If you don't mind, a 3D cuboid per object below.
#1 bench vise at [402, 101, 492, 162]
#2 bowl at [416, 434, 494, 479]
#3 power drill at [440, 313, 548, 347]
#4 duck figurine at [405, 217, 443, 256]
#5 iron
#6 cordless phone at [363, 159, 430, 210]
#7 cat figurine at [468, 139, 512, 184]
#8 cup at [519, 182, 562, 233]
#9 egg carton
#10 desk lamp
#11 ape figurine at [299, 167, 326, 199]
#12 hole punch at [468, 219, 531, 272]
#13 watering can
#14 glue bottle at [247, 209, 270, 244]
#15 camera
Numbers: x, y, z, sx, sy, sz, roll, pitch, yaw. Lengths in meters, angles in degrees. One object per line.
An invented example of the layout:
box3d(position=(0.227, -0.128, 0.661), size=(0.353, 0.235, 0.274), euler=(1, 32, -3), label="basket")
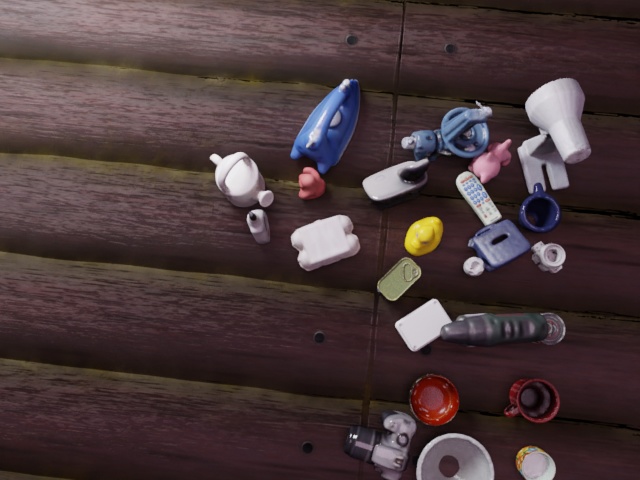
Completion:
box3d(position=(0.300, -0.232, 1.294), size=(0.207, 0.220, 0.121), euler=(-27, 81, -2), label="bench vise")
box3d(position=(0.291, 0.505, 1.256), size=(0.167, 0.075, 0.167), euler=(0, 81, 2), label="bowl")
box3d(position=(0.357, 0.195, 1.234), size=(0.229, 0.208, 0.075), euler=(-5, 81, 1), label="power drill")
box3d(position=(0.245, -0.013, 1.330), size=(0.077, 0.086, 0.104), euler=(44, 85, 7), label="duck figurine")
box3d(position=(0.028, -0.295, 1.351), size=(0.118, 0.141, 0.258), euler=(27, 83, 6), label="iron")
box3d(position=(0.176, -0.141, 1.301), size=(0.147, 0.185, 0.094), euler=(-24, 81, -2), label="cordless phone")
box3d(position=(0.399, -0.185, 1.335), size=(0.128, 0.118, 0.067), euler=(-45, 82, -5), label="cat figurine")
box3d(position=(0.496, -0.068, 1.326), size=(0.091, 0.095, 0.118), euler=(-2, 81, 2), label="cup")
box3d(position=(0.012, 0.005, 1.342), size=(0.150, 0.069, 0.107), euler=(-21, 81, -1), label="egg carton")
box3d(position=(0.531, -0.230, 1.290), size=(0.118, 0.213, 0.203), euler=(-12, 81, 0), label="desk lamp")
box3d(position=(-0.025, -0.135, 1.353), size=(0.076, 0.092, 0.078), euler=(30, 83, 6), label="ape figurine")
box3d(position=(0.411, 0.010, 1.319), size=(0.108, 0.091, 0.101), euler=(-29, 82, -3), label="hole punch")
box3d(position=(-0.180, -0.141, 1.307), size=(0.172, 0.194, 0.101), euler=(16, 82, 4), label="watering can")
box3d(position=(-0.143, -0.040, 1.301), size=(0.037, 0.173, 0.078), euler=(-12, 81, 0), label="glue bottle")
box3d(position=(0.129, 0.444, 1.257), size=(0.136, 0.101, 0.143), euler=(17, 82, 4), label="camera")
